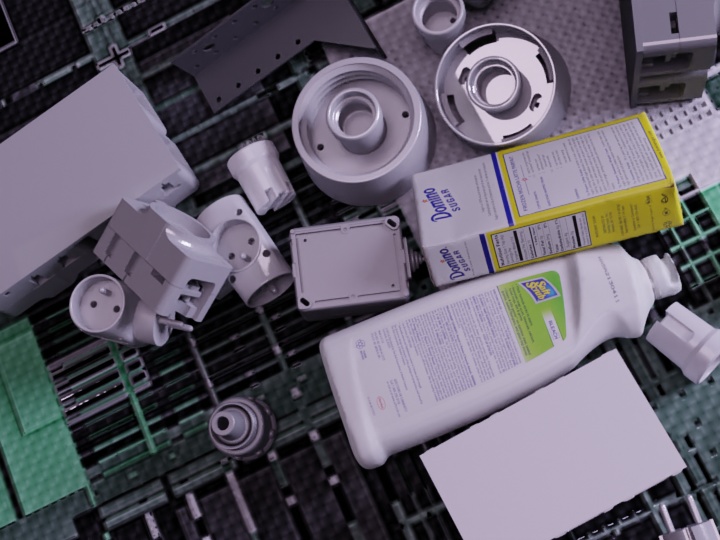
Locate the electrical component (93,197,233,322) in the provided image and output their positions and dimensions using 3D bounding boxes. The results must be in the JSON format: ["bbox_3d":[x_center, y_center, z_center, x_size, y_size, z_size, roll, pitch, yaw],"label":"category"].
[{"bbox_3d":[-0.143,-0.012,0.788,0.089,0.050,0.055,38,103,33],"label":"electrical component"}]

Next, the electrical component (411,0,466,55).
[{"bbox_3d":[0.062,-0.189,0.824,0.040,0.046,0.040,-2,78,11],"label":"electrical component"}]

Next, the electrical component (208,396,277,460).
[{"bbox_3d":[-0.090,0.114,0.782,0.048,0.062,0.048,-2,78,11],"label":"electrical component"}]

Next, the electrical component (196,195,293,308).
[{"bbox_3d":[-0.102,-0.004,0.819,0.079,0.044,0.077,-37,72,6],"label":"electrical component"}]

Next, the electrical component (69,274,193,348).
[{"bbox_3d":[-0.165,0.035,0.807,0.079,0.077,0.043,11,80,14],"label":"electrical component"}]

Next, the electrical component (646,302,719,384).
[{"bbox_3d":[0.227,0.049,0.743,0.046,0.040,0.040,41,88,23],"label":"electrical component"}]

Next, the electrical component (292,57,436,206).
[{"bbox_3d":[0.000,-0.108,0.812,0.108,0.060,0.108,-2,78,11],"label":"electrical component"}]

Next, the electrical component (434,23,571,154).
[{"bbox_3d":[0.106,-0.137,0.807,0.099,0.064,0.099,0,91,17],"label":"electrical component"}]

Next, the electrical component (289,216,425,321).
[{"bbox_3d":[0.000,0.000,0.792,0.096,0.061,0.061,-7,78,1],"label":"electrical component"}]

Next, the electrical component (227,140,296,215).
[{"bbox_3d":[-0.075,-0.071,0.831,0.040,0.040,0.046,-29,79,4],"label":"electrical component"}]

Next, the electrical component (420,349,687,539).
[{"bbox_3d":[0.130,0.131,0.733,0.150,0.061,0.089,-29,74,4],"label":"electrical component"}]

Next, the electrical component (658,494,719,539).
[{"bbox_3d":[0.222,0.188,0.709,0.083,0.047,0.075,-20,75,7],"label":"electrical component"}]

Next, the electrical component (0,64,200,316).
[{"bbox_3d":[-0.233,-0.059,0.850,0.186,0.060,0.105,-34,74,3],"label":"electrical component"}]

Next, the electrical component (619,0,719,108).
[{"bbox_3d":[0.217,-0.225,0.769,0.060,0.105,0.186,-5,77,11],"label":"electrical component"}]
